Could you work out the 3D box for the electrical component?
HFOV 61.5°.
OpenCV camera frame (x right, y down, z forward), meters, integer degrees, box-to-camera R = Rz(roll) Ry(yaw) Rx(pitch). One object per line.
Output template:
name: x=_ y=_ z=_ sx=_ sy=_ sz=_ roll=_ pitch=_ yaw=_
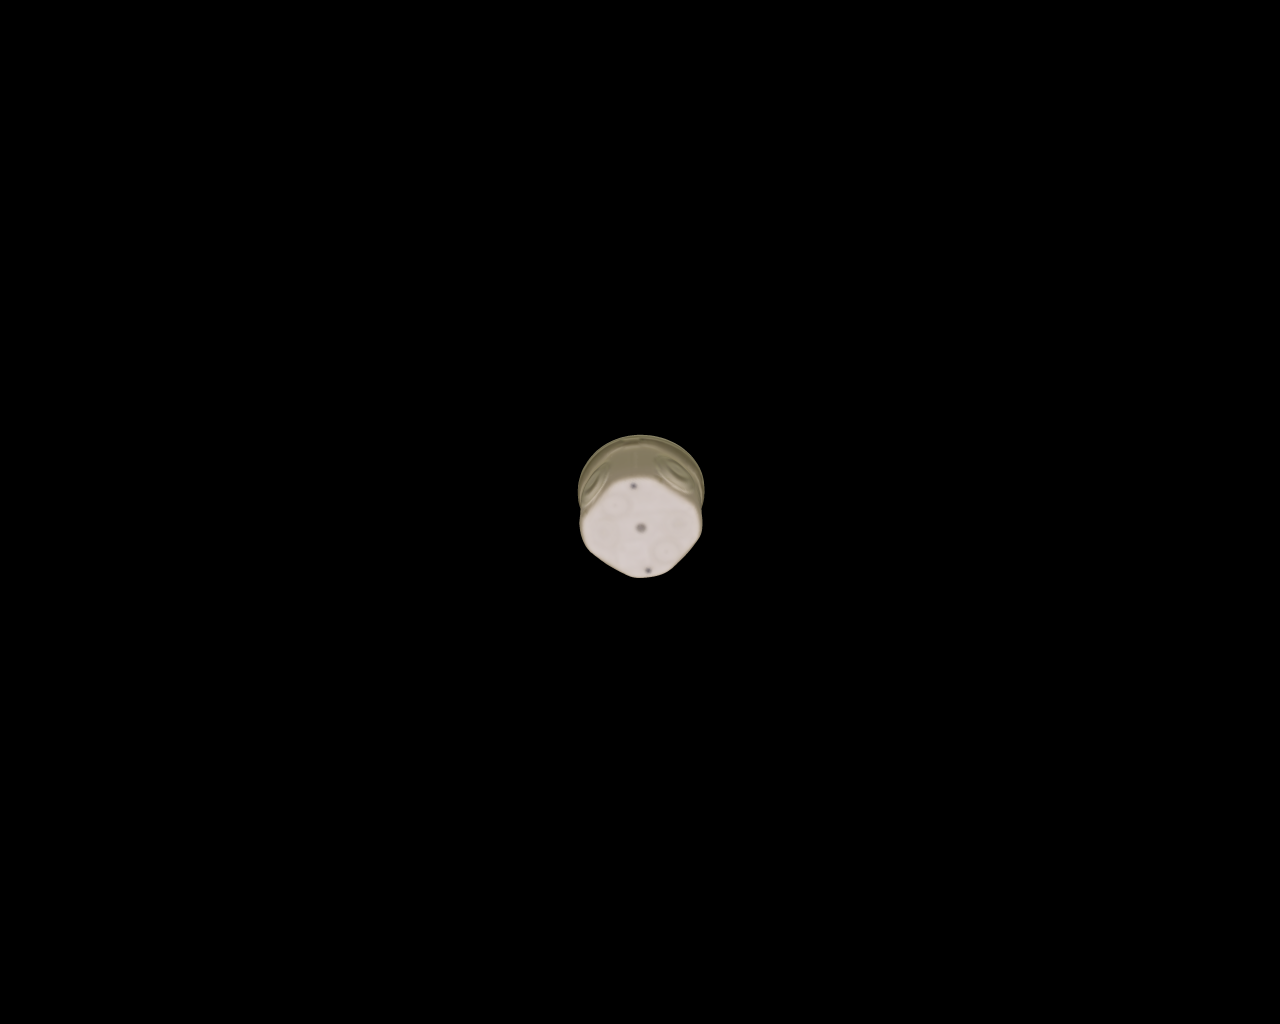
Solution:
electrical component: x=0.001 y=-0.003 z=0.650 sx=0.080 sy=0.080 sz=0.051 roll=0 pitch=31 yaw=0
